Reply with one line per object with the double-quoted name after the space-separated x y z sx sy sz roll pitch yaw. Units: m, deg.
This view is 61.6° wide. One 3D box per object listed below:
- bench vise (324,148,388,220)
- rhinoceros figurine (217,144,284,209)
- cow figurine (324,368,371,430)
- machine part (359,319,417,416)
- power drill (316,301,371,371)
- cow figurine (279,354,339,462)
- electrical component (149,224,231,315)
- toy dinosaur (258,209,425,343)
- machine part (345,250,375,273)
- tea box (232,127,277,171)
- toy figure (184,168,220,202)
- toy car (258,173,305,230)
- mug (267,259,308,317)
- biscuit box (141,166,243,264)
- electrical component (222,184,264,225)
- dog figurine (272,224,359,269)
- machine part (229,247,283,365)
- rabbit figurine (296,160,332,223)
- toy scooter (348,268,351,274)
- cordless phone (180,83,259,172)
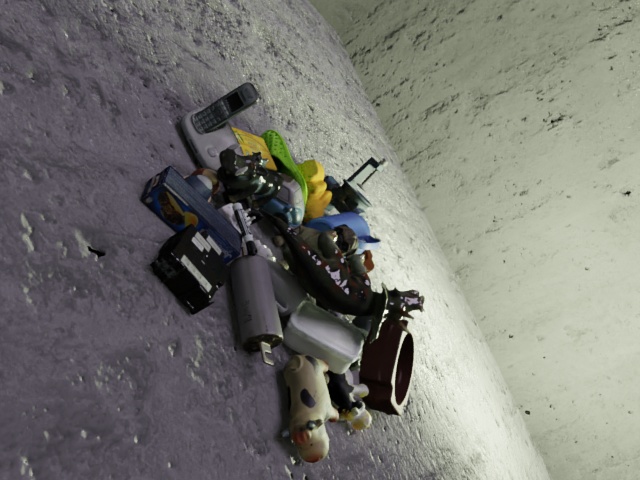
0.102 -0.168 1.630 0.128 0.240 0.224 34 14 -44 "bench vise"
-0.143 -0.129 1.097 0.190 0.112 0.073 24 46 -59 "rhinoceros figurine"
0.050 0.321 1.135 0.098 0.068 0.167 13 46 -55 "cow figurine"
0.161 0.297 1.271 0.200 0.087 0.201 60 44 -53 "machine part"
0.072 0.206 1.325 0.207 0.086 0.232 28 39 -61 "power drill"
-0.022 0.301 0.975 0.127 0.085 0.195 45 28 -51 "cow figurine"
-0.213 0.042 0.908 0.114 0.058 0.134 56 21 -18 "electrical component"
0.036 0.088 1.102 0.404 0.131 0.192 28 22 -31 "toy dinosaur"
0.106 0.033 1.663 0.179 0.056 0.179 47 26 -32 "machine part"
-0.183 -0.201 1.280 0.098 0.068 0.169 64 20 10 "tea box"
-0.232 -0.107 1.060 0.154 0.058 0.064 -72 148 -66 "toy figure"
-0.096 -0.104 1.258 0.162 0.103 0.109 36 23 1 "toy car"
-0.091 0.099 1.097 0.107 0.081 0.109 46 26 -10 "mug"
-0.226 -0.037 0.975 0.202 0.059 0.063 47 23 -31 "biscuit box"
-0.175 -0.095 1.190 0.074 0.048 0.119 19 47 -61 "electrical component"
0.000 -0.001 1.269 0.121 0.191 0.172 35 31 -49 "dog figurine"
-0.121 0.116 0.998 0.079 0.079 0.243 34 34 -50 "machine part"
-0.034 -0.124 1.507 0.162 0.122 0.173 23 56 -72 "rabbit figurine"
0.096 0.134 1.443 0.183 0.075 0.135 55 -5 -9 "toy scooter"
-0.190 -0.235 1.143 0.146 0.184 0.088 62 16 4 "cordless phone"
